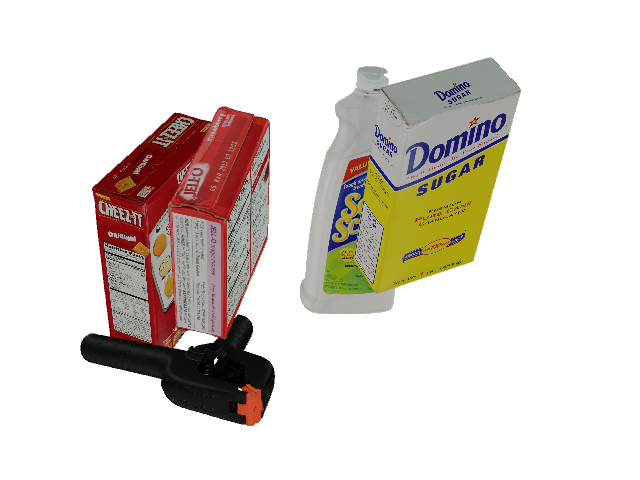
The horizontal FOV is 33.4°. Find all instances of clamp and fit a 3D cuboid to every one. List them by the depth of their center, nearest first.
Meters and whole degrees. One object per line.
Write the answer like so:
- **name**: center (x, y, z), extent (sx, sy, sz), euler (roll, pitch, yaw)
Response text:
- **clamp**: center (-0.092, 0.106, 0.916), extent (0.164, 0.036, 0.210), euler (-9, 16, -34)

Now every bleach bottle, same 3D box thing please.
- **bleach bottle**: center (0.036, -0.050, 1.077), extent (0.102, 0.251, 0.068), euler (0, 24, -7)

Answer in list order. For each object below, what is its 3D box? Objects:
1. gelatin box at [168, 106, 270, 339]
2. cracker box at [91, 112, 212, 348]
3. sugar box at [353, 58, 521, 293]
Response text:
- **gelatin box**: center (-0.049, -0.008, 0.522), extent (0.030, 0.073, 0.089), euler (12, -43, 8)
- **cracker box**: center (-0.165, -0.003, 1.133), extent (0.072, 0.214, 0.164), euler (16, 40, 18)
- **sugar box**: center (0.081, -0.043, 0.777), extent (0.093, 0.048, 0.176), euler (-18, -36, -20)
